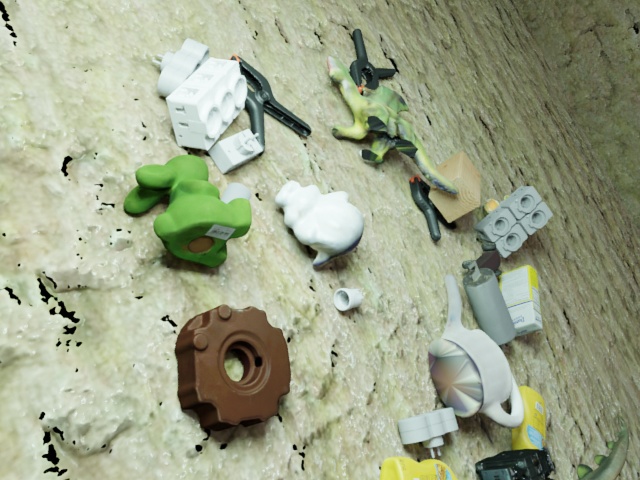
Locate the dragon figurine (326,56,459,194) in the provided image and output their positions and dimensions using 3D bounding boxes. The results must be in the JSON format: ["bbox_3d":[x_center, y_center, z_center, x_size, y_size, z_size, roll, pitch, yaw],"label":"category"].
[{"bbox_3d":[0.170,-0.282,1.206,0.408,0.120,0.249,32,47,-15],"label":"dragon figurine"}]

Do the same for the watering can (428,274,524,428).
[{"bbox_3d":[0.304,0.230,1.082,0.224,0.102,0.354,3,53,-45],"label":"watering can"}]

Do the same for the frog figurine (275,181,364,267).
[{"bbox_3d":[0.003,-0.047,0.932,0.139,0.122,0.157,-41,111,-29],"label":"frog figurine"}]
